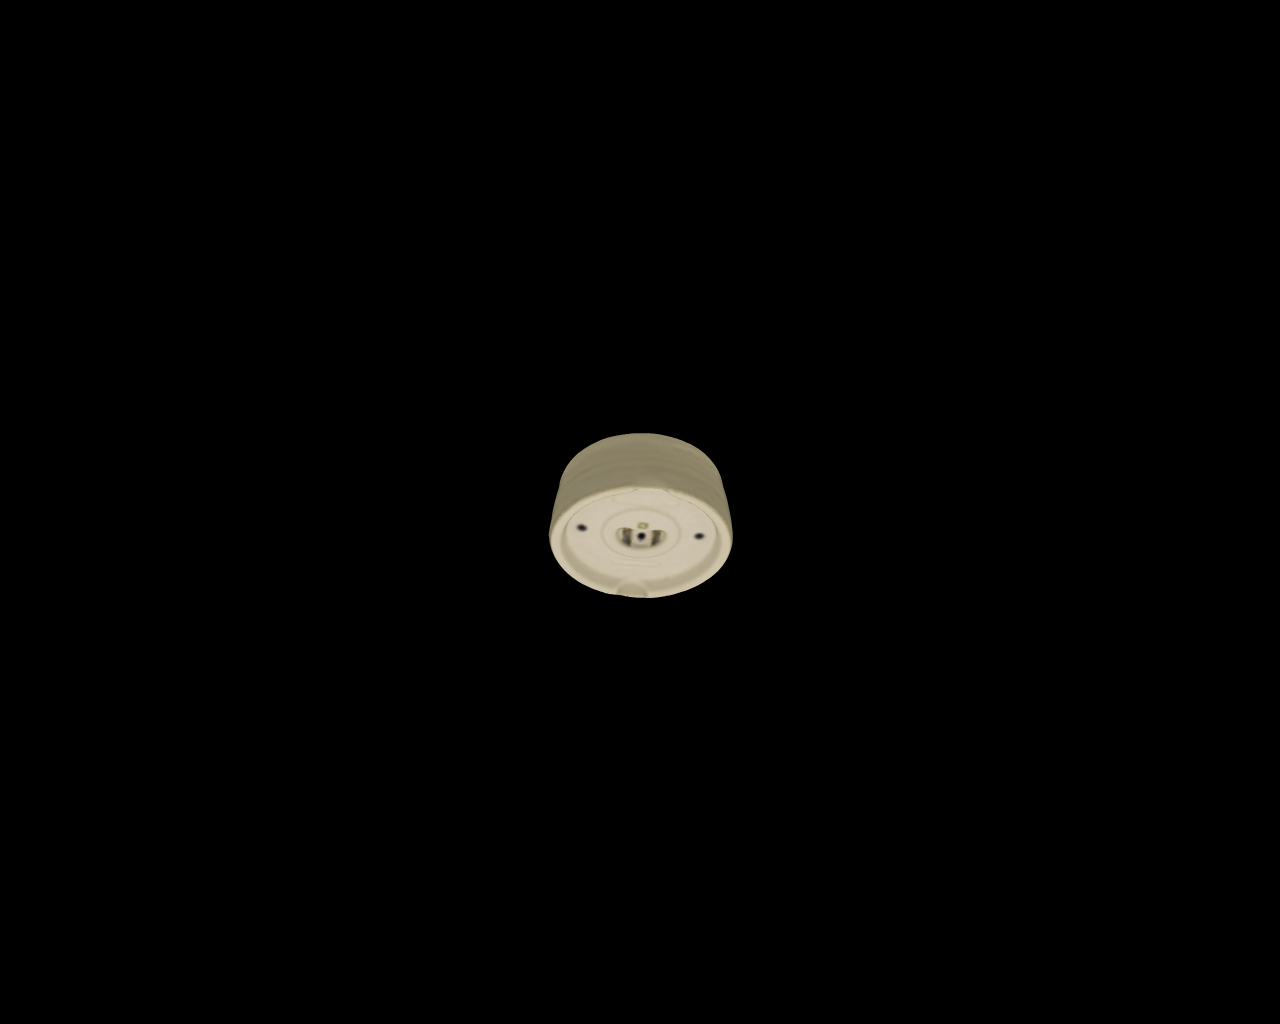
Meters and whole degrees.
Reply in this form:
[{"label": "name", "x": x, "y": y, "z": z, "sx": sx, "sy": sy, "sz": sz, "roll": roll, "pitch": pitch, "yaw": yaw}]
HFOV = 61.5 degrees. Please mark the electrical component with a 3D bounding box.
[{"label": "electrical component", "x": 0.001, "y": -0.003, "z": 0.650, "sx": 0.108, "sy": 0.060, "sz": 0.108, "roll": 0, "pitch": -40, "yaw": 0}]
